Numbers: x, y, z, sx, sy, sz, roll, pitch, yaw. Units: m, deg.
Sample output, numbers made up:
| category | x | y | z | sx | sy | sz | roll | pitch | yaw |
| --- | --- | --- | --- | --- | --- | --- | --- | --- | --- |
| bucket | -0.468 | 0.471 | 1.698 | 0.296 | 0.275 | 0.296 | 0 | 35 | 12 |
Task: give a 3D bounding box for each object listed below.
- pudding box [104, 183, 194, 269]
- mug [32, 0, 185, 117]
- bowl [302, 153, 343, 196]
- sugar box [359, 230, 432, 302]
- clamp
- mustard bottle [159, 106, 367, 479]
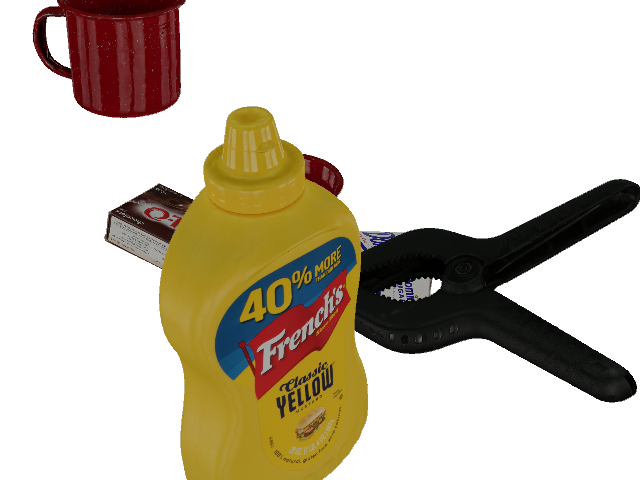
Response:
| category | x | y | z | sx | sy | sz | roll | pitch | yaw |
| --- | --- | --- | --- | --- | --- | --- | --- | --- | --- |
| pudding box | -0.140 | -0.007 | 1.048 | 0.113 | 0.039 | 0.089 | 23 | 28 | 16 |
| mug | -0.158 | -0.144 | 0.798 | 0.117 | 0.081 | 0.093 | 5 | 31 | 4 |
| bowl | -0.052 | -0.050 | 1.330 | 0.162 | 0.055 | 0.162 | -1 | 32 | 1 |
| sugar box | -0.001 | 0.023 | 0.881 | 0.176 | 0.048 | 0.093 | -1 | 20 | -3 |
| clamp | 0.099 | 0.022 | 0.663 | 0.210 | 0.164 | 0.036 | 2 | -44 | 26 |
| mustard bottle | -0.024 | 0.029 | 0.469 | 0.096 | 0.192 | 0.058 | -28 | 42 | -30 |
